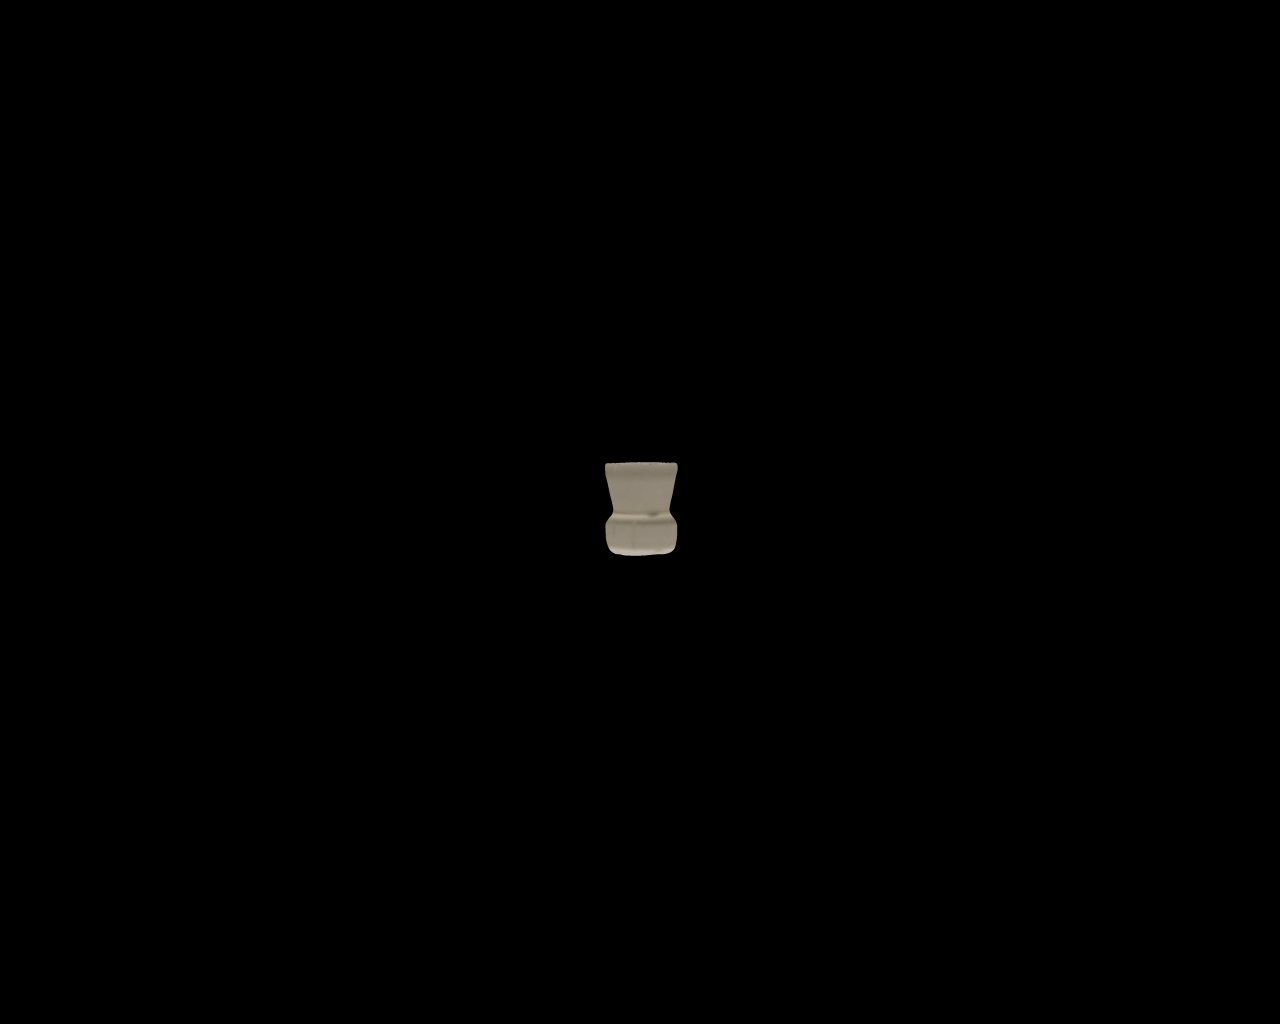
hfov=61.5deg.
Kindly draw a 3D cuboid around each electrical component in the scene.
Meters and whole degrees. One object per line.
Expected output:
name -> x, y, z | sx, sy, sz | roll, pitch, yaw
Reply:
electrical component -> 0.001, -0.003, 0.650 | 0.045, 0.055, 0.045 | 0, 3, 0
